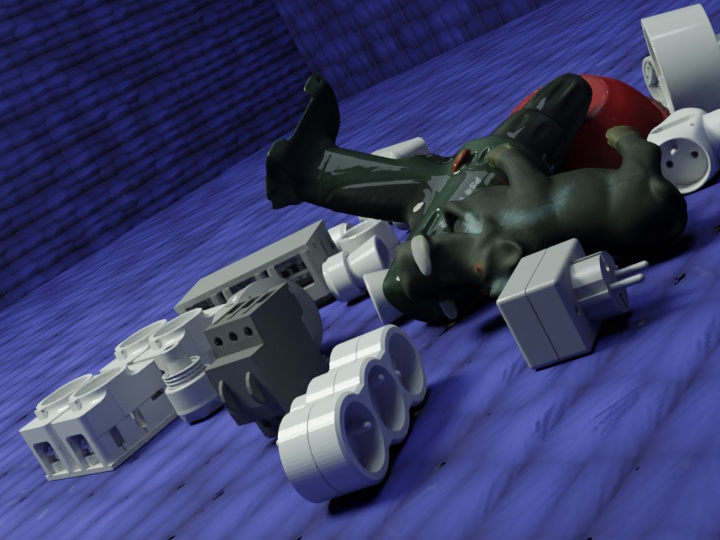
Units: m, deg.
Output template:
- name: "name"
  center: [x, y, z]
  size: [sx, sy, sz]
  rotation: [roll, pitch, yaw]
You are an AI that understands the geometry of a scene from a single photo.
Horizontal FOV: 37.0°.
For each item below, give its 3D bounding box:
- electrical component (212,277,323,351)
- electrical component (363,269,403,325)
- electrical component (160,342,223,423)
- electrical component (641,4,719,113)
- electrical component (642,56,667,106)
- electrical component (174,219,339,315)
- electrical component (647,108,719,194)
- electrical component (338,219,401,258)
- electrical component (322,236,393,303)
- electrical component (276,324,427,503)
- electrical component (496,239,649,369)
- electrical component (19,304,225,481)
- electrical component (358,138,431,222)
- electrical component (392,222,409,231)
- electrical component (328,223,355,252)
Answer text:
- name: "electrical component"
  center: [-0.074, 0.049, 0.854]
  size: [0.080, 0.080, 0.051]
  rotation: [-37, 10, -35]
- name: "electrical component"
  center: [0.040, 0.011, 0.842]
  size: [0.065, 0.044, 0.044]
  rotation: [-23, 12, 2]
- name: "electrical component"
  center: [-0.139, 0.089, 0.873]
  size: [0.043, 0.062, 0.043]
  rotation: [-27, 12, 6]
- name: "electrical component"
  center: [0.281, -0.168, 0.896]
  size: [0.060, 0.108, 0.108]
  rotation: [-19, 14, 16]
- name: "electrical component"
  center: [0.309, -0.190, 1.044]
  size: [0.047, 0.055, 0.055]
  rotation: [-25, 12, -1]
- name: "electrical component"
  center: [-0.094, 0.019, 1.064]
  size: [0.150, 0.061, 0.089]
  rotation: [-25, 12, 16]
- name: "electrical component"
  center: [0.255, -0.095, 0.787]
  size: [0.079, 0.043, 0.077]
  rotation: [-22, 13, 29]
- name: "electrical component"
  center: [0.012, -0.020, 1.021]
  size: [0.055, 0.047, 0.055]
  rotation: [-27, 12, 6]
- name: "electrical component"
  center: [0.000, 0.000, 0.971]
  size: [0.055, 0.045, 0.045]
  rotation: [-26, 12, 16]
- name: "electrical component"
  center: [-0.015, 0.086, 0.625]
  size: [0.074, 0.052, 0.138]
  rotation: [-23, 13, 25]
- name: "electrical component"
  center: [0.128, 0.013, 0.616]
  size: [0.077, 0.047, 0.065]
  rotation: [-22, 13, 29]
- name: "electrical component"
  center: [-0.197, 0.102, 0.954]
  size: [0.105, 0.060, 0.186]
  rotation: [-17, 16, 43]
- name: "electrical component"
  center: [0.036, -0.097, 1.220]
  size: [0.057, 0.078, 0.113]
  rotation: [-32, 12, -29]
- name: "electrical component"
  center: [0.067, -0.068, 1.119]
  size: [0.065, 0.044, 0.044]
  rotation: [-12, 19, 39]
- name: "electrical component"
  center: [-0.028, -0.020, 1.119]
  size: [0.055, 0.045, 0.045]
  rotation: [-23, 13, 22]
